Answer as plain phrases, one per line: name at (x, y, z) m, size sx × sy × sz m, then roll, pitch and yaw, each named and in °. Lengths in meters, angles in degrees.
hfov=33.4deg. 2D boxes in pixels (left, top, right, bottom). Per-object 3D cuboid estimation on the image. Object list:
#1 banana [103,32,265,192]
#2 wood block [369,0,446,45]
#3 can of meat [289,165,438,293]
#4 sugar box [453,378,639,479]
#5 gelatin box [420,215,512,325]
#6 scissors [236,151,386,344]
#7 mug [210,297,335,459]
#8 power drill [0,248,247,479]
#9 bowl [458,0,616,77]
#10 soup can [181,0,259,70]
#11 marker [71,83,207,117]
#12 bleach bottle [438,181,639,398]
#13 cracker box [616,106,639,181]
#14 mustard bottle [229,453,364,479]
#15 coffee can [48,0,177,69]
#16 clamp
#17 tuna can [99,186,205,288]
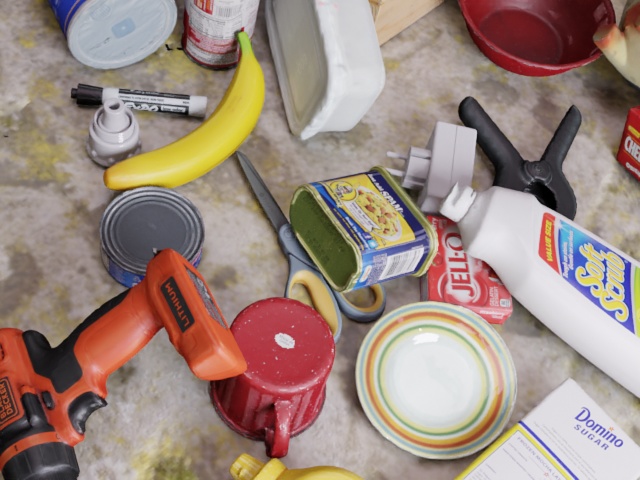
banana at (-0.105, -0.096, 0.937) m, size 0.069 × 0.037 × 0.197 m, roll 41°, pitch 64°, yaw -6°
wood block at (0.090, -0.284, 1.064) m, size 0.205 × 0.090 × 0.091 m, roll -38°, pitch 73°, yaw -28°
can of meat at (0.034, -0.009, 0.887) m, size 0.083 × 0.058 × 0.102 m, roll -13°, pitch 54°, yaw -35°
sugar box at (0.161, 0.192, 0.811) m, size 0.176 × 0.048 × 0.093 m, roll -32°, pitch 69°, yaw -30°
gelatin box at (0.124, 0.026, 0.915) m, size 0.073 × 0.030 × 0.089 m, roll 7°, pitch 58°, yaw -6°
scissors at (-0.006, 0.001, 0.914) m, size 0.096 × 0.016 × 0.202 m, roll -7°, pitch 60°, yaw -16°
mug at (-0.034, 0.106, 0.805) m, size 0.093 × 0.082 × 0.117 m, roll 4°, pitch 58°, yaw -8°
power drill at (-0.149, 0.107, 0.754) m, size 0.187 × 0.057 × 0.184 m, roll -32°, pitch 60°, yaw 3°
bowl at (0.208, -0.217, 1.065) m, size 0.162 × 0.055 × 0.162 m, roll 5°, pitch 58°, yaw -8°
soup can at (-0.091, -0.214, 0.979) m, size 0.068 × 0.102 × 0.068 m, roll 5°, pitch 59°, yaw -8°
marker at (-0.163, -0.126, 0.960) m, size 0.121 × 0.020 × 0.020 m, roll 5°, pitch 58°, yaw -7°
bleach bottle at (0.206, 0.038, 0.879) m, size 0.251 × 0.068 × 0.102 m, roll 33°, pitch 55°, yaw 0°
cracker box at (0.413, -0.079, 0.985) m, size 0.213 × 0.072 × 0.164 m, roll -17°, pitch 45°, yaw -18°
mustard bottle at (0.013, 0.217, 0.752) m, size 0.192 × 0.058 × 0.096 m, roll 37°, pitch 91°, yaw 14°
coffee can at (-0.204, -0.242, 0.975) m, size 0.102 × 0.103 × 0.140 m, roll -19°, pitch 64°, yaw -21°
clamp at (0.201, -0.061, 0.979) m, size 0.120 × 0.039 × 0.171 m, roll -8°, pitch 67°, yaw -10°
tuna can at (-0.138, 0.000, 0.879) m, size 0.086 × 0.034 × 0.086 m, roll 5°, pitch 58°, yaw -8°
